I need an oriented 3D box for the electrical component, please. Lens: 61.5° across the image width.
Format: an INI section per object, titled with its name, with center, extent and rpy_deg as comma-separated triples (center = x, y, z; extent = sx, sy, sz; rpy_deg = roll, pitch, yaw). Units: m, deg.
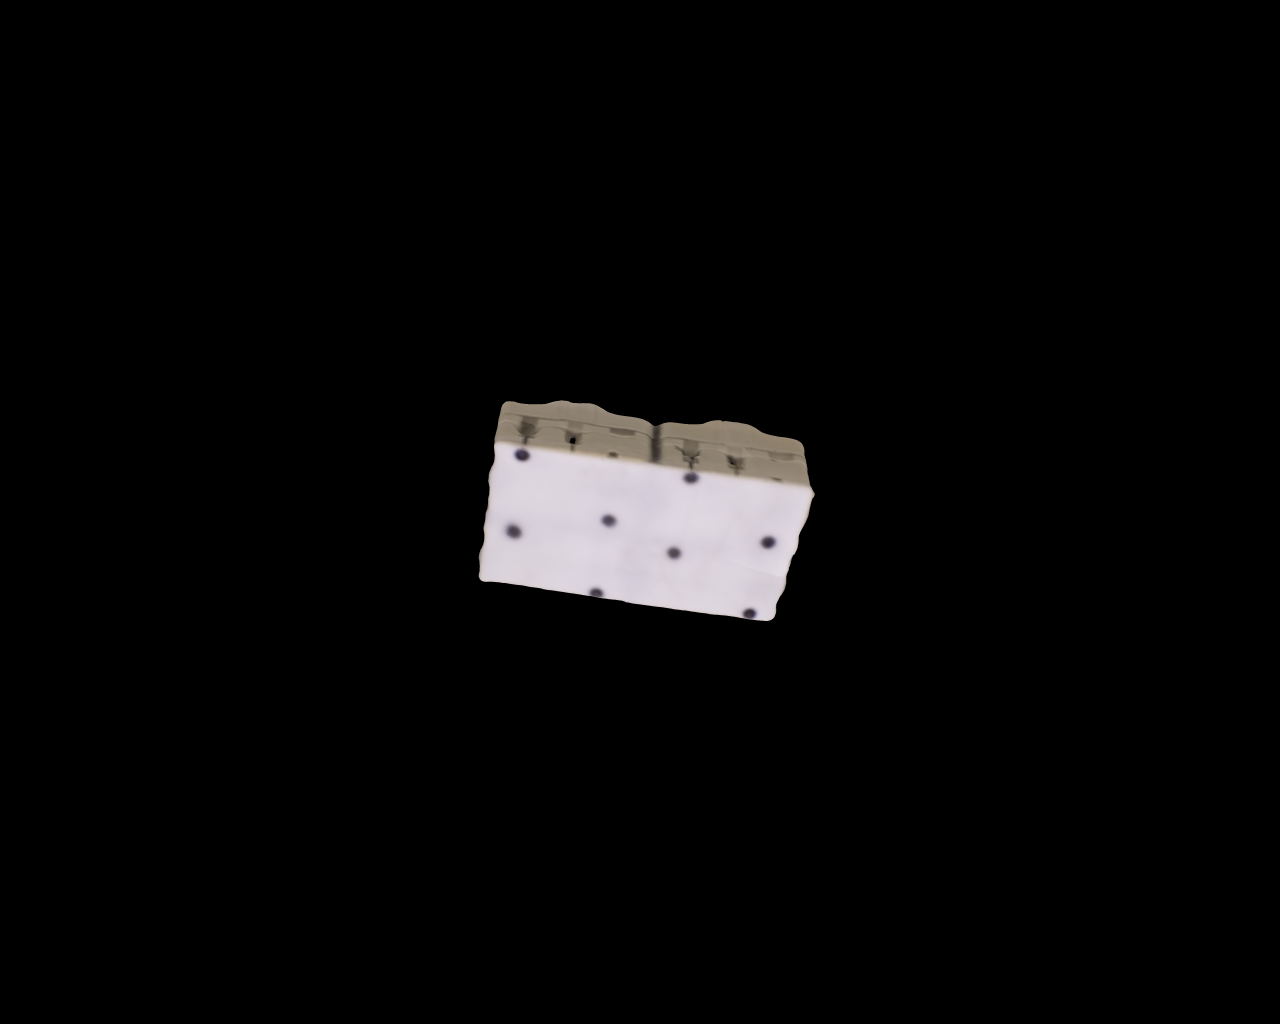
[electrical component]
center = 0.001, -0.003, 0.650
extent = 0.186, 0.105, 0.060
rpy_deg = 8, 34, -5
